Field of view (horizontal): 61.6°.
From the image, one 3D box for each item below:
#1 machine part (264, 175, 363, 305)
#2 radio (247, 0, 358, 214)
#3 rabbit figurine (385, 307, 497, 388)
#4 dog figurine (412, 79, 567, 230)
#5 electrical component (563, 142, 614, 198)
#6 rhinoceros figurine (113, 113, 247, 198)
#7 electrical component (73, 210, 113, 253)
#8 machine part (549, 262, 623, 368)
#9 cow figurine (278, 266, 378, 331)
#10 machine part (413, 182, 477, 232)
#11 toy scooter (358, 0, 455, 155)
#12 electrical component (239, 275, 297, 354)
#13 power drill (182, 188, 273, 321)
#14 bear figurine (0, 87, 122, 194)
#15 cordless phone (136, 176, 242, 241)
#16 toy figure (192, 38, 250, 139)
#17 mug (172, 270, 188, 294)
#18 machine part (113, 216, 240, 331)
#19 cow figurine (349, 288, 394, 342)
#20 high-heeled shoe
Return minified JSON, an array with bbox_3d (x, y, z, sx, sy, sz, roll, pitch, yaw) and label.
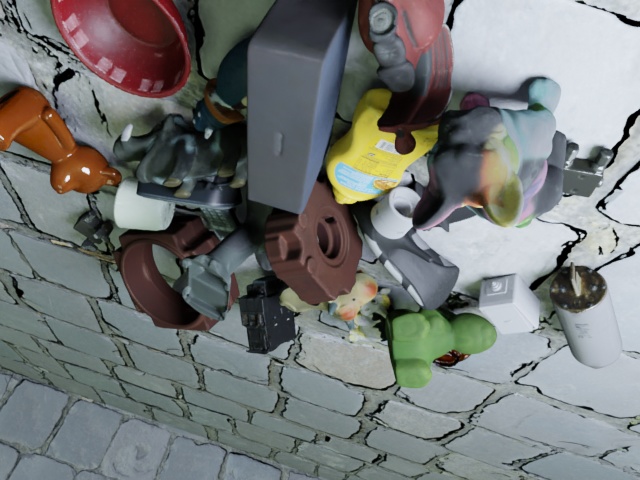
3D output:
[{"bbox_3d":[-0.002,-0.002,0.741,0.056,0.179,0.179,-10,137,32],"label":"machine part"},{"bbox_3d":[-0.024,-0.144,0.575,0.073,0.131,0.229,18,147,3],"label":"radio"},{"bbox_3d":[0.198,0.164,0.882,0.170,0.121,0.159,-5,-179,2],"label":"rabbit figurine"},{"bbox_3d":[0.165,-0.055,0.516,0.109,0.219,0.191,2,127,31],"label":"dog figurine"},{"bbox_3d":[0.292,-0.073,0.619,0.063,0.021,0.094,13,146,8],"label":"electrical component"},{"bbox_3d":[-0.183,-0.118,0.720,0.190,0.112,0.073,-2,172,9],"label":"rhinoceros figurine"},{"bbox_3d":[-0.444,-0.013,1.057,0.102,0.045,0.078,-18,133,42],"label":"electrical component"},{"bbox_3d":[0.394,0.117,0.791,0.079,0.079,0.243,-5,140,32],"label":"machine part"},{"bbox_3d":[0.009,0.083,0.893,0.195,0.127,0.085,-9,140,40],"label":"cow figurine"},{"bbox_3d":[0.172,-0.049,0.702,0.139,0.039,0.084,-16,128,43],"label":"machine part"},{"bbox_3d":[0.080,-0.160,0.499,0.075,0.135,0.183,1,141,29],"label":"toy scooter"},{"bbox_3d":[-0.096,0.136,1.016,0.058,0.115,0.134,-3,97,28],"label":"electrical component"},{"bbox_3d":[-0.109,0.021,0.793,0.086,0.207,0.231,31,138,16],"label":"power drill"},{"bbox_3d":[-0.411,-0.125,0.809,0.120,0.132,0.195,2,137,33],"label":"bear figurine"},{"bbox_3d":[-0.187,-0.049,0.846,0.147,0.089,0.184,9,150,14],"label":"cordless phone"},{"bbox_3d":[-0.105,-0.173,0.637,0.058,0.064,0.154,19,149,-27],"label":"toy figure"},{"bbox_3d":[-0.230,0.096,1.075,0.109,0.081,0.107,37,136,-11],"label":"mug"},{"bbox_3d":[-0.261,0.063,0.970,0.201,0.087,0.201,-1,115,28],"label":"machine part"},{"bbox_3d":[0.101,0.134,0.973,0.098,0.068,0.167,8,149,7],"label":"cow figurine"},{"bbox_3d":[0.127,0.025,0.818,0.145,0.086,0.248,37,172,29],"label":"high-heeled shoe"}]
